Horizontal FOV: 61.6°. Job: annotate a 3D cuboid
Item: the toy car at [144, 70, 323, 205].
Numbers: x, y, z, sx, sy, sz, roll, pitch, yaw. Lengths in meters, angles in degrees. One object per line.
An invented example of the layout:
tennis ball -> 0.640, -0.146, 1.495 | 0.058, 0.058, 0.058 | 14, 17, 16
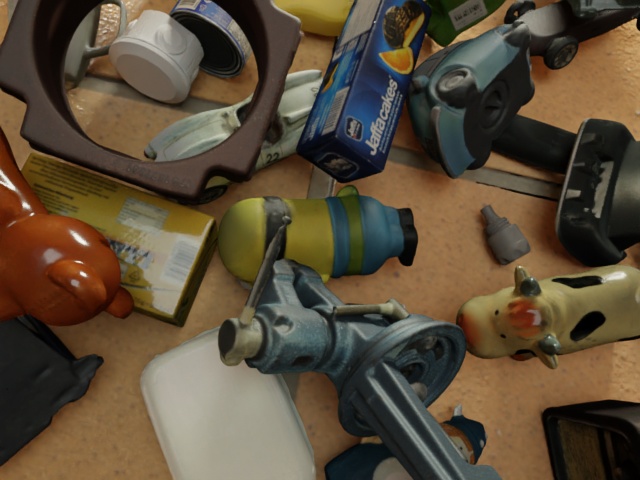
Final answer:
toy car -> -0.071, -0.101, 0.525 | 0.202, 0.056, 0.073 | -28, 80, -15

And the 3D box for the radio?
radio -> 0.268, 0.251, 0.434 | 0.073, 0.131, 0.229 | -5, 75, -11

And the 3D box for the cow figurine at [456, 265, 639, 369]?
cow figurine -> 0.215, 0.068, 0.481 | 0.195, 0.127, 0.085 | -8, 73, -12

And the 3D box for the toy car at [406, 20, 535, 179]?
toy car -> 0.141, -0.151, 0.543 | 0.103, 0.109, 0.161 | 28, 72, 39

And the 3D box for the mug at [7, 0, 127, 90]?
mug -> -0.247, -0.202, 0.523 | 0.109, 0.081, 0.107 | 5, 85, -12

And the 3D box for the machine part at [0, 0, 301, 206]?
machine part -> -0.130, -0.142, 0.438 | 0.201, 0.087, 0.201 | 19, 87, -11

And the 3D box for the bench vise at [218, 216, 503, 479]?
bench vise -> 0.045, 0.107, 0.395 | 0.129, 0.223, 0.241 | -53, 46, 12

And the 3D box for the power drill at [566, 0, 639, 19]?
power drill -> 0.324, -0.321, 0.582 | 0.232, 0.085, 0.207 | 0, 49, 10

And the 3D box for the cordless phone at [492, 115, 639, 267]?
cordless phone -> 0.242, -0.066, 0.558 | 0.184, 0.088, 0.146 | 21, 73, 10

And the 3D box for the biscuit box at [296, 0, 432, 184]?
biscuit box -> 0.046, -0.153, 0.509 | 0.062, 0.059, 0.202 | 31, 65, -29

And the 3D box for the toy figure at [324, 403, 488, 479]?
toy figure -> 0.082, 0.193, 0.466 | 0.154, 0.058, 0.064 | -14, 116, -13

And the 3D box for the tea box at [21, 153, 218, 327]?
tea box -> -0.186, 0.003, 0.473 | 0.170, 0.068, 0.098 | 21, 73, 0

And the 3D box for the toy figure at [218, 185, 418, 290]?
toy figure -> -0.002, -0.004, 0.489 | 0.180, 0.089, 0.082 | -6, 35, -5

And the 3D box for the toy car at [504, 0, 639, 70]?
toy car -> 0.309, -0.256, 0.624 | 0.202, 0.053, 0.089 | -24, 59, -15

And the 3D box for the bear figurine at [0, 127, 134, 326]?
bear figurine -> -0.234, 0.000, 0.376 | 0.132, 0.120, 0.196 | -37, 87, -10

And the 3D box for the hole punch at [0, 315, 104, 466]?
hole punch -> -0.268, 0.109, 0.434 | 0.142, 0.092, 0.115 | -44, 114, -19

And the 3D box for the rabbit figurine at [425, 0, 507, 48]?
rabbit figurine -> 0.144, -0.327, 0.574 | 0.159, 0.121, 0.170 | -32, 48, 26
